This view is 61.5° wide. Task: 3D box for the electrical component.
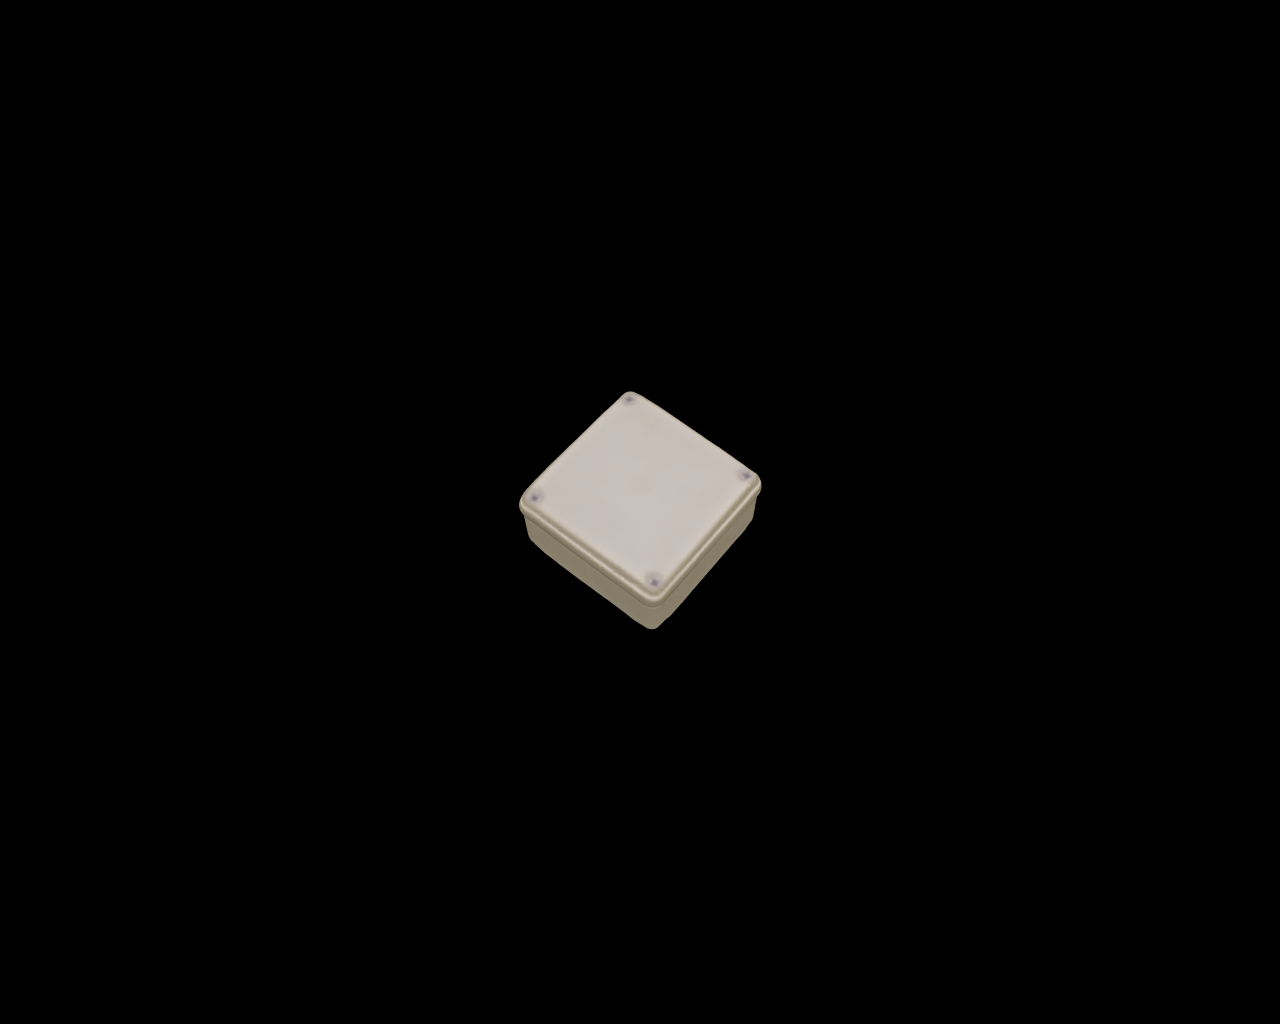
[{"bbox_3d":[0.001,-0.003,0.650,0.109,0.109,0.056,36,-24,18],"label":"electrical component"}]
